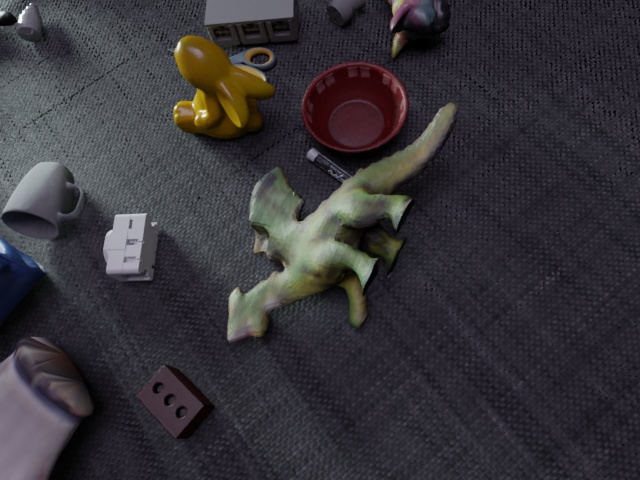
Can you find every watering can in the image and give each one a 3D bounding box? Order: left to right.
[{"bbox_3d":[-0.363,0.259,0.616,0.352,0.102,0.226,33,76,35],"label":"watering can"}]

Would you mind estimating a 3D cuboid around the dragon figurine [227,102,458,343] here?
[{"bbox_3d":[0.002,-0.035,0.702,0.244,0.120,0.413,23,80,24],"label":"dragon figurine"}]
